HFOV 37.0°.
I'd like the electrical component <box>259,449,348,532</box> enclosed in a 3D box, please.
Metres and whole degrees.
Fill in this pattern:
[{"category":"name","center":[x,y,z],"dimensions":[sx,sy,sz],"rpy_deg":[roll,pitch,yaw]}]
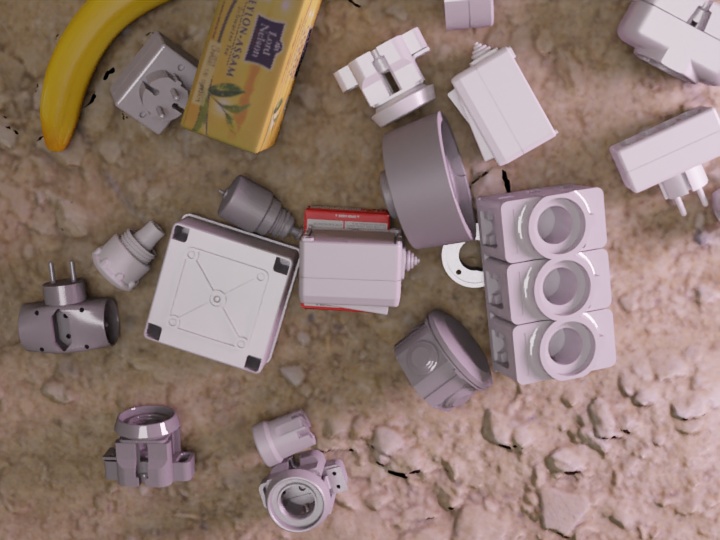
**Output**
[{"category":"electrical component","center":[-0.052,0.197,0.952],"dimensions":[0.078,0.057,0.058],"rpy_deg":[-16,99,7]}]

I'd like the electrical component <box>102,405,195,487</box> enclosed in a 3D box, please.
[{"category":"electrical component","center":[-0.188,0.155,0.956],"dimensions":[0.078,0.058,0.057],"rpy_deg":[0,103,5]}]

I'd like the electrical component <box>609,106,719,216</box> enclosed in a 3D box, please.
[{"category":"electrical component","center":[0.260,-0.082,0.879],"dimensions":[0.083,0.047,0.075],"rpy_deg":[-25,98,9]}]

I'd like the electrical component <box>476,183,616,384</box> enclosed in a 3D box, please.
[{"category":"electrical component","center":[0.155,0.010,0.884],"dimensions":[0.089,0.062,0.150],"rpy_deg":[-10,100,-15]}]

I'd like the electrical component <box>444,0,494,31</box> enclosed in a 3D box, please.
[{"category":"electrical component","center":[0.065,-0.261,0.859],"dimensions":[0.074,0.052,0.138],"rpy_deg":[-4,100,5]}]

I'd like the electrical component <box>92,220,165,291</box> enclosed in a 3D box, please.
[{"category":"electrical component","center":[-0.197,-0.016,0.932],"dimensions":[0.062,0.048,0.048],"rpy_deg":[-44,94,4]}]

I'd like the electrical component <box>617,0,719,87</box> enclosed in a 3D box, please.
[{"category":"electrical component","center":[0.258,-0.187,0.856],"dimensions":[0.095,0.053,0.059],"rpy_deg":[28,102,-1]}]

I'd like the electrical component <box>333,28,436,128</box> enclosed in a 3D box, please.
[{"category":"electrical component","center":[0.027,-0.154,0.881],"dimensions":[0.078,0.058,0.057],"rpy_deg":[-27,94,9]}]

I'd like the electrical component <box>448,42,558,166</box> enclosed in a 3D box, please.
[{"category":"electrical component","center":[0.109,-0.137,0.874],"dimensions":[0.061,0.061,0.096],"rpy_deg":[-30,97,9]}]

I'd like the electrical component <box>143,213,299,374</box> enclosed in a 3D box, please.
[{"category":"electrical component","center":[-0.118,0.020,0.925],"dimensions":[0.109,0.056,0.108],"rpy_deg":[18,102,1]}]

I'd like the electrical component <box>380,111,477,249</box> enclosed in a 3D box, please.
[{"category":"electrical component","center":[0.051,-0.068,0.871],"dimensions":[0.060,0.108,0.108],"rpy_deg":[-15,99,14]}]

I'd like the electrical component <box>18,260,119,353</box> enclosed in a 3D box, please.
[{"category":"electrical component","center":[-0.258,0.030,0.945],"dimensions":[0.077,0.043,0.079],"rpy_deg":[-4,101,5]}]

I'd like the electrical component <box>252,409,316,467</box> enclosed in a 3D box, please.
[{"category":"electrical component","center":[-0.067,0.147,0.954],"dimensions":[0.046,0.040,0.040],"rpy_deg":[-23,98,3]}]

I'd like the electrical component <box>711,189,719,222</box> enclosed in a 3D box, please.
[{"category":"electrical component","center":[0.324,-0.057,0.881],"dimensions":[0.062,0.048,0.048],"rpy_deg":[-33,96,3]}]

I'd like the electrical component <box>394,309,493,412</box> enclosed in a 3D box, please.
[{"category":"electrical component","center":[0.071,0.077,0.909],"dimensions":[0.051,0.080,0.080],"rpy_deg":[-39,95,15]}]

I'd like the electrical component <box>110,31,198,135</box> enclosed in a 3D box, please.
[{"category":"electrical component","center":[-0.163,-0.147,0.881],"dimensions":[0.047,0.076,0.065],"rpy_deg":[34,103,-34]}]

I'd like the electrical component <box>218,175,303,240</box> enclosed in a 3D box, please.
[{"category":"electrical component","center":[-0.085,-0.049,0.918],"dimensions":[0.078,0.040,0.040],"rpy_deg":[29,102,-16]}]

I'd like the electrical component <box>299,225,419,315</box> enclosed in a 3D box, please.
[{"category":"electrical component","center":[0.000,0.000,0.876],"dimensions":[0.096,0.061,0.061],"rpy_deg":[2,103,3]}]
